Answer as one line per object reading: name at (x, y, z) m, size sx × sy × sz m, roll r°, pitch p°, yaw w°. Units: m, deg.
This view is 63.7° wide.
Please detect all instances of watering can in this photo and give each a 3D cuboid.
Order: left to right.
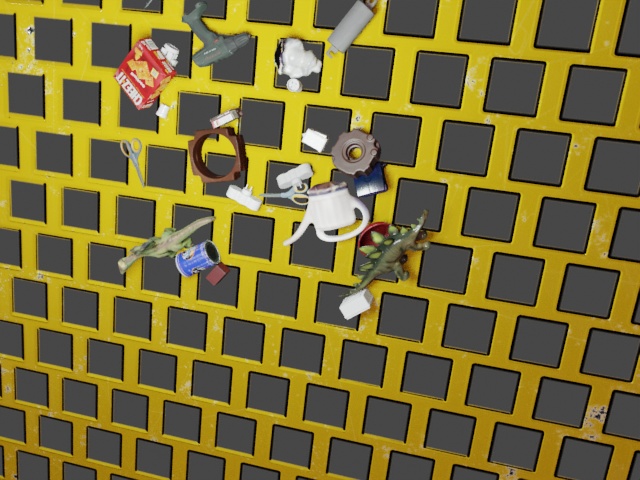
watering can at (0.006, -0.095, 1.897) m, size 0.347 × 0.105 × 0.223 m, roll -11°, pitch 99°, yaw 13°

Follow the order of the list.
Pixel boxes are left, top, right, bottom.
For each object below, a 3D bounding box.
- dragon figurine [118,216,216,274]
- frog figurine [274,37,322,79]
dragon figurine at (-0.612, 0.016, 1.980) m, size 0.407 × 0.245 × 0.122 m, roll -31°, pitch 91°, yaw 18°
frog figurine at (-0.077, -0.640, 1.818) m, size 0.160 × 0.123 × 0.137 m, roll -3°, pitch 95°, yaw -24°
